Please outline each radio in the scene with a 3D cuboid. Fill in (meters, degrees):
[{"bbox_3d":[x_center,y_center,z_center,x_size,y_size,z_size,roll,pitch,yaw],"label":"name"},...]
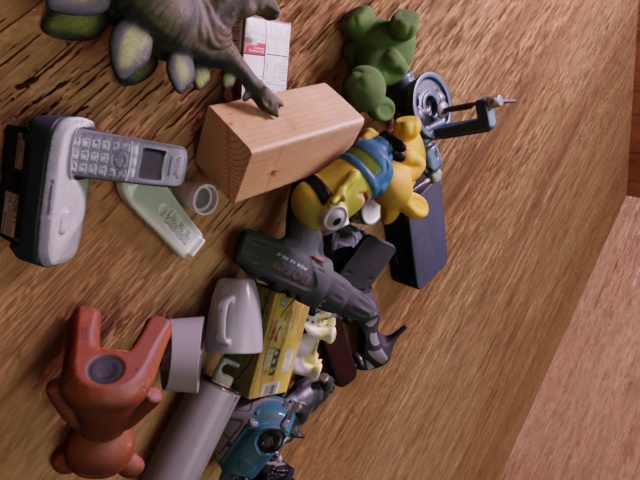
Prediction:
[{"bbox_3d":[0.203,-0.016,1.136,0.131,0.073,0.229,-40,131,-34],"label":"radio"}]

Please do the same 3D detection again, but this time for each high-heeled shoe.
[{"bbox_3d":[0.068,0.176,1.072,0.248,0.086,0.145,36,111,-31],"label":"high-heeled shoe"}]

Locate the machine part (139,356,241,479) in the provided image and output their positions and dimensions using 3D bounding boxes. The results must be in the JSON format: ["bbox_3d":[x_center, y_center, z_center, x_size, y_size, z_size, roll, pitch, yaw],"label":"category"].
[{"bbox_3d":[-0.184,0.280,0.760,0.079,0.079,0.243,39,74,-51],"label":"machine part"}]

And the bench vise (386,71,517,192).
[{"bbox_3d":[0.215,-0.202,0.954,0.129,0.241,0.223,-26,107,-40],"label":"bench vise"}]

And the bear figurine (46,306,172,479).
[{"bbox_3d":[-0.247,0.191,0.633,0.132,0.120,0.195,-94,-163,-46],"label":"bear figurine"}]

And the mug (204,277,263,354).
[{"bbox_3d":[-0.125,0.104,0.755,0.109,0.081,0.107,35,54,-73],"label":"mug"}]

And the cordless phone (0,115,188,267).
[{"bbox_3d":[-0.226,-0.049,0.564,0.184,0.089,0.146,1,103,-52],"label":"cordless phone"}]

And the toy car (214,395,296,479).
[{"bbox_3d":[-0.114,0.299,0.835,0.161,0.103,0.109,-51,178,9],"label":"toy car"}]

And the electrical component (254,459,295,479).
[{"bbox_3d":[-0.084,0.406,0.939,0.119,0.075,0.047,19,89,-49],"label":"electrical component"}]

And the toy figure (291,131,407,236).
[{"bbox_3d":[0.040,-0.081,0.751,0.180,0.089,0.082,-46,138,-15],"label":"toy figure"}]

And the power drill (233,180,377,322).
[{"bbox_3d":[-0.002,-0.002,0.808,0.232,0.086,0.207,19,78,-12],"label":"power drill"}]

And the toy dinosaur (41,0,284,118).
[{"bbox_3d":[-0.188,-0.273,0.515,0.470,0.105,0.198,46,72,-39],"label":"toy dinosaur"}]

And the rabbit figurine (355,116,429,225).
[{"bbox_3d":[0.115,-0.101,0.879,0.173,0.122,0.162,-72,151,-59],"label":"rabbit figurine"}]

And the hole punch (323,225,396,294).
[{"bbox_3d":[0.055,0.029,0.966,0.142,0.092,0.115,21,104,-54],"label":"hole punch"}]

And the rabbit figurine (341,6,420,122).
[{"bbox_3d":[0.073,-0.259,0.842,0.159,0.121,0.170,91,20,-55],"label":"rabbit figurine"}]

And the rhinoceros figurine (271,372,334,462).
[{"bbox_3d":[-0.052,0.301,0.947,0.190,0.073,0.111,-42,144,-36],"label":"rhinoceros figurine"}]

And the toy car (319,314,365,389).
[{"bbox_3d":[0.027,0.202,1.016,0.089,0.053,0.201,-30,128,-16],"label":"toy car"}]

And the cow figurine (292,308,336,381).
[{"bbox_3d":[-0.021,0.145,0.907,0.068,0.098,0.167,-87,-164,-87],"label":"cow figurine"}]

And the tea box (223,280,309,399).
[{"bbox_3d":[-0.083,0.153,0.843,0.098,0.068,0.169,14,92,-55],"label":"tea box"}]
